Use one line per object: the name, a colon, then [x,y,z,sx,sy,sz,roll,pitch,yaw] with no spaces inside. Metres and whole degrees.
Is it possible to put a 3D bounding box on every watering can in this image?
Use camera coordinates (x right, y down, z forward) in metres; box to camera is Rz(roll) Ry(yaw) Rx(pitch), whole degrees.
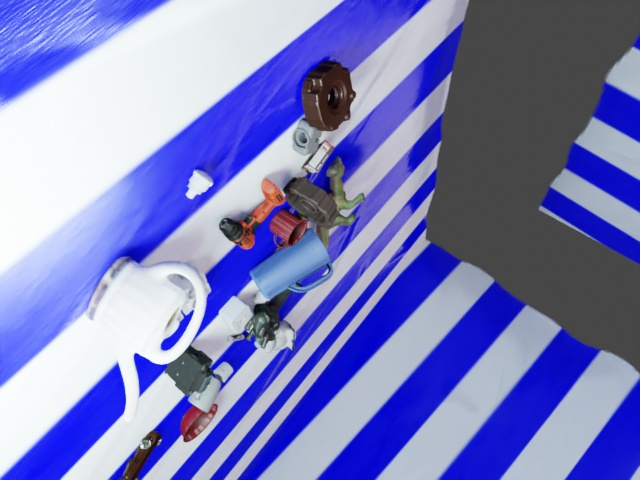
watering can: [-0.379,0.182,1.053,0.347,0.225,0.104,-58,177,3]

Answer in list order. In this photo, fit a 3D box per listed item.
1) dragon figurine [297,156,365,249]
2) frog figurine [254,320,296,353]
dragon figurine: [0.005,-0.088,1.748,0.242,0.124,0.405,5,115,-48]
frog figurine: [-0.182,0.383,2.012,0.160,0.125,0.134,-5,146,-19]
